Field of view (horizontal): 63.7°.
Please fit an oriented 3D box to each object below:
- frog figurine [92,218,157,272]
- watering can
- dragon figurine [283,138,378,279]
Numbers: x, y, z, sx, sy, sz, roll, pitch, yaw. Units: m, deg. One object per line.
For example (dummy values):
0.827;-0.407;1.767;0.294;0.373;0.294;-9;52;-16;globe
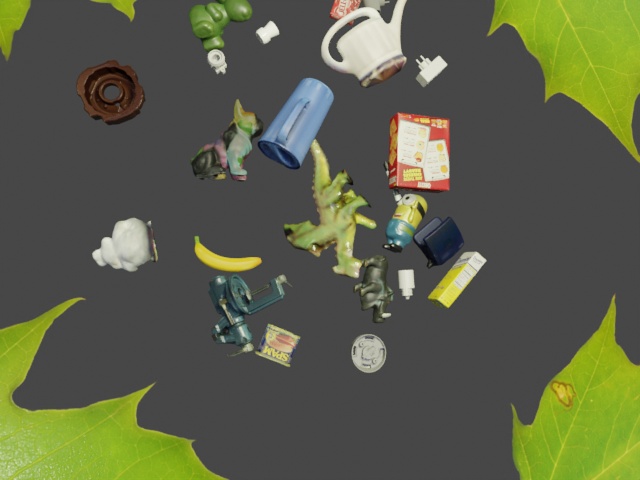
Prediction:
-0.517;0.017;1.356;0.160;0.124;0.136;-11;106;-19;frog figurine
0.175;-0.585;1.499;0.347;0.104;0.225;-31;88;1;watering can
0.004;-0.072;1.439;0.243;0.121;0.414;-36;75;-2;dragon figurine
